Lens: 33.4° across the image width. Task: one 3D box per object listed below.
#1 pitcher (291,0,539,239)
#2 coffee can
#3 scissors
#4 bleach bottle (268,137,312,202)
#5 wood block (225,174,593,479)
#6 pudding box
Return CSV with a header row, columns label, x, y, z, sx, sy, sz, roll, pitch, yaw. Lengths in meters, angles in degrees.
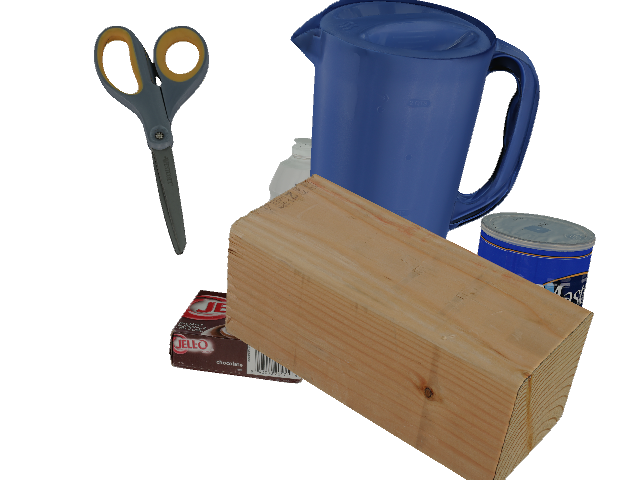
label,x,y,z,sx,sy,sz,roll,pitch,yaw
pitcher,0.062,-0.058,0.837,0.144,0.243,0.149,-21,40,-38
coffee can,0.189,0.055,0.982,0.103,0.140,0.103,6,16,-2
scissors,-0.105,-0.088,0.799,0.096,0.202,0.016,-24,-23,-15
bleach bottle,-0.020,-0.003,1.326,0.102,0.251,0.068,-8,22,-32
wood block,0.047,0.051,0.660,0.206,0.091,0.090,29,42,28
pudding box,-0.061,0.079,0.902,0.113,0.039,0.090,8,21,7
